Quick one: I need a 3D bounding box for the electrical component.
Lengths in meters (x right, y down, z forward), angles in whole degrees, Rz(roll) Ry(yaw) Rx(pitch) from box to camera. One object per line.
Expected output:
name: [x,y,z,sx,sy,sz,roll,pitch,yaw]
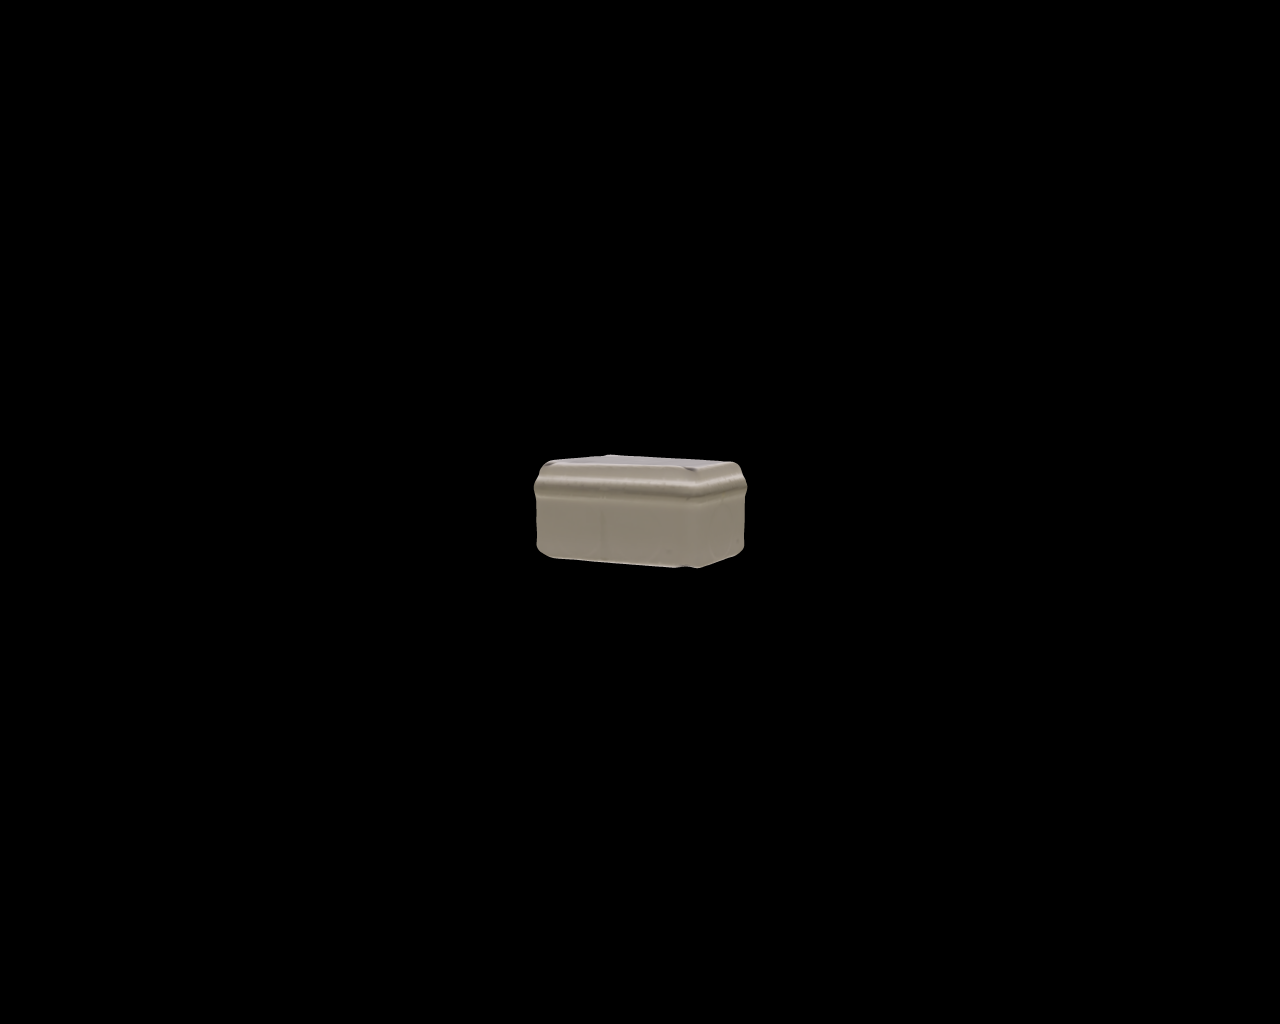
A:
electrical component: [0.001,-0.003,0.650,0.113,0.057,0.078,4,8,29]
